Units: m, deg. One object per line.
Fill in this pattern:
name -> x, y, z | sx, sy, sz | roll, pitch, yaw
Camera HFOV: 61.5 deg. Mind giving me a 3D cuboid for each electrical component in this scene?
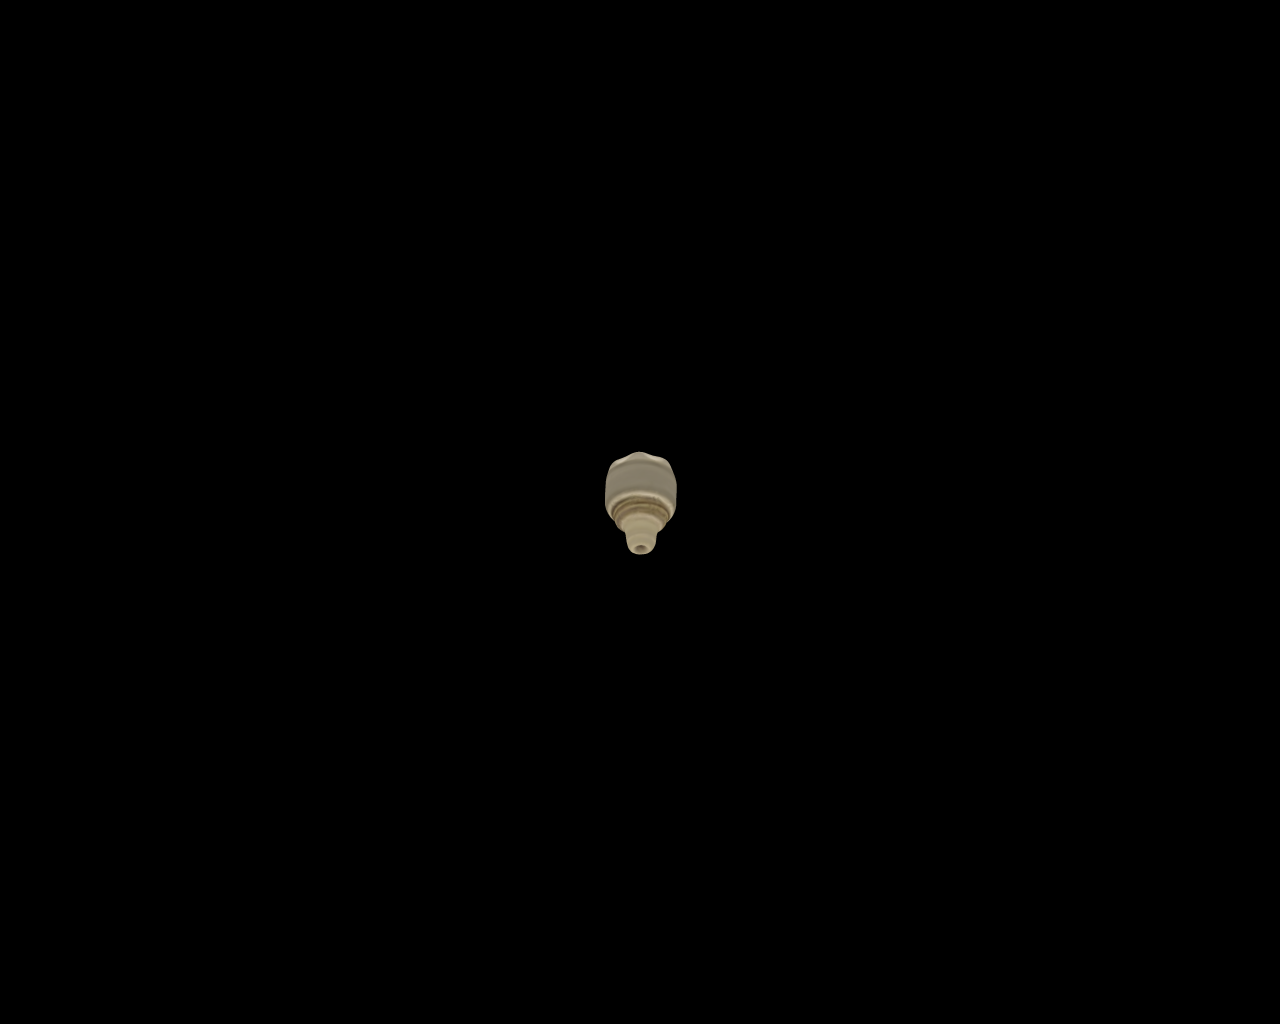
electrical component -> 0.001, -0.003, 0.650 | 0.043, 0.062, 0.043 | 0, -34, 0
